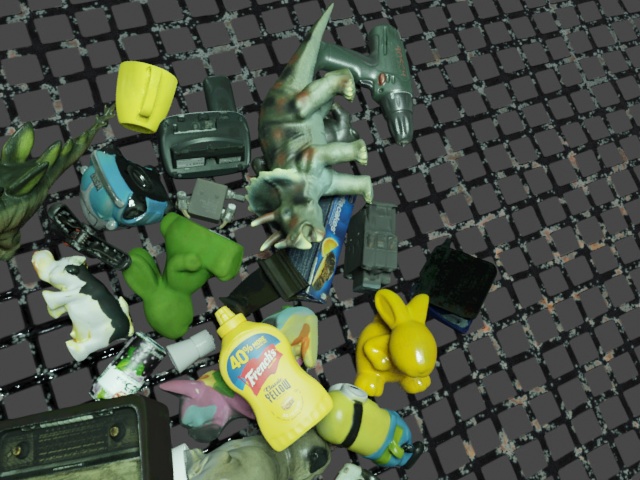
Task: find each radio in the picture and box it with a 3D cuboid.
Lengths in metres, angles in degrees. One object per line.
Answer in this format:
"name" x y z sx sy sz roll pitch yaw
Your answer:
"radio" -0.302 0.276 0.667 0.230 0.073 0.131 -12 61 5

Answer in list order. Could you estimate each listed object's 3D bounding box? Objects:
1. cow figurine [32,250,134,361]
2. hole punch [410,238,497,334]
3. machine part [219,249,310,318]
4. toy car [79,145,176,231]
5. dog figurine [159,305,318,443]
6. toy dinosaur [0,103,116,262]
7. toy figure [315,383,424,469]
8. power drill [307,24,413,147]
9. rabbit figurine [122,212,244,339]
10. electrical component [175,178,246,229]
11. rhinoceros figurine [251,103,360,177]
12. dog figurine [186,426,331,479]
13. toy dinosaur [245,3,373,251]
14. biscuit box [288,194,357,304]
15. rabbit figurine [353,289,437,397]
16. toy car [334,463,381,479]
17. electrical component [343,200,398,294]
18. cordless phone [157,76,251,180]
"cow figurine" -0.337 0.079 0.763 0.098 0.068 0.167 -26 86 -24
"hole punch" 0.223 0.083 0.900 0.116 0.092 0.142 24 72 23
"machine part" -0.085 0.073 0.799 0.084 0.139 0.039 55 26 -8
"toy car" -0.292 -0.061 0.781 0.103 0.161 0.109 -31 80 10
"dog figurine" -0.113 0.187 0.772 0.219 0.108 0.191 2 76 -11
"toy dinosaur" -0.428 -0.053 0.708 0.105 0.198 0.471 40 37 -13
"toy figure" 0.072 0.280 0.787 0.180 0.082 0.089 42 38 -19
"power drill" 0.068 -0.283 0.949 0.207 0.086 0.232 4 73 -9
"rabbit figurine" -0.207 0.056 0.778 0.159 0.121 0.170 26 86 -13
"electrical component" -0.175 -0.057 0.849 0.102 0.045 0.078 20 74 -8
"rhinoceros figurine" -0.028 -0.158 0.902 0.190 0.073 0.112 -22 89 -18
"dog figurine" -0.071 0.307 0.720 0.191 0.172 0.121 -16 91 -10
"toy dinosaur" -0.031 -0.158 0.803 0.192 0.131 0.405 -10 70 3
"biscuit box" -0.002 -0.003 0.859 0.059 0.063 0.202 37 64 -49
"rabbit figurine" 0.128 0.157 0.802 0.122 0.173 0.162 9 78 -7
"toy car" 0.101 0.412 0.792 0.202 0.056 0.073 40 64 -3
"electrical component" 0.080 0.016 0.856 0.058 0.115 0.134 7 73 -10
"cordless phone" -0.193 -0.194 0.874 0.147 0.088 0.184 -9 67 -15
